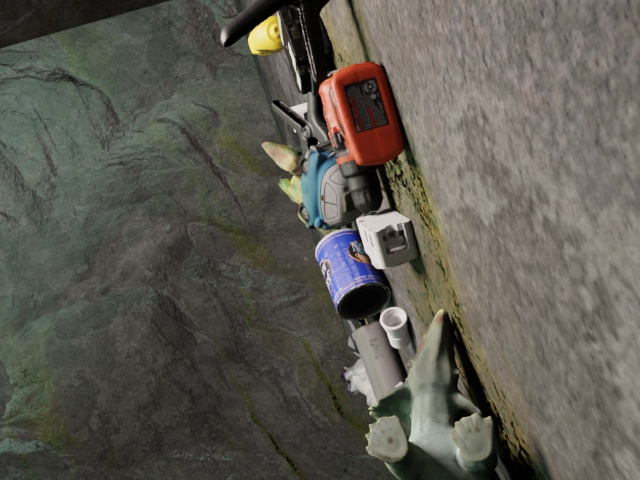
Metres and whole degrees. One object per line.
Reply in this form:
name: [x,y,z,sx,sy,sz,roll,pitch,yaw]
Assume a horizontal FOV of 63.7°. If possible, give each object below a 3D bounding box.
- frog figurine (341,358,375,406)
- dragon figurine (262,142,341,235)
frog figurine: [0.157,0.423,1.511,0.160,0.124,0.135,13,119,43]
dragon figurine: [0.003,-0.055,1.099,0.404,0.122,0.247,55,-173,-26]
